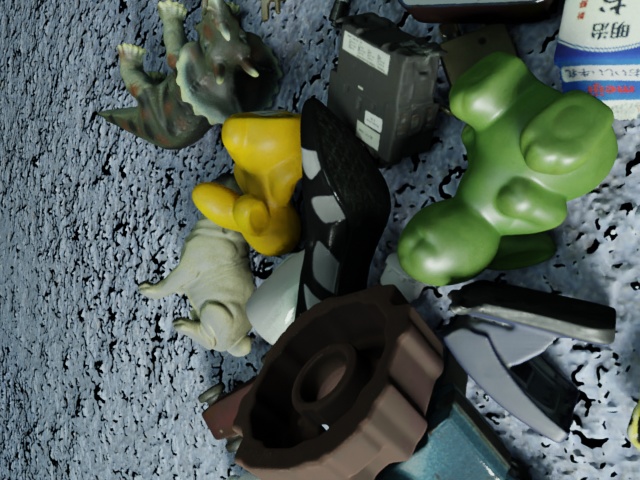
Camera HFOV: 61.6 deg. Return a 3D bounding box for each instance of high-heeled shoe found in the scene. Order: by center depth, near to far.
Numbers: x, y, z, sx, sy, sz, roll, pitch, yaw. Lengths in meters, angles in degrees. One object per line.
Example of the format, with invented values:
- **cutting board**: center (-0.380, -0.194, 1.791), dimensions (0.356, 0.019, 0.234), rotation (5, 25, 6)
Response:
- **high-heeled shoe**: center (-0.001, -0.002, 0.538), dimensions (0.145, 0.086, 0.248), rotation (-26, 80, 41)

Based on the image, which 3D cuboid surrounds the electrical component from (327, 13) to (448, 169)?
- **electrical component**: center (0.060, -0.141, 0.532), dimensions (0.115, 0.058, 0.134), rotation (49, 146, 39)

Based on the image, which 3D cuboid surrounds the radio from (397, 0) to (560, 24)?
- **radio**: center (0.143, -0.296, 0.426), dimensions (0.131, 0.073, 0.229), rotation (11, 105, 20)

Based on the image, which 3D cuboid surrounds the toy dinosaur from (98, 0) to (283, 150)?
- **toy dinosaur**: center (-0.196, -0.199, 0.752), dimensions (0.405, 0.131, 0.192), rotation (-29, 70, 43)

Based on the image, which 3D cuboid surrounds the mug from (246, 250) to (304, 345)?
- **mug**: center (-0.022, 0.055, 0.618), dimensions (0.107, 0.080, 0.110), rotation (-46, 27, 20)

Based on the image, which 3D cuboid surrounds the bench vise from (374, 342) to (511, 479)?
- **bench vise**: center (0.044, 0.188, 0.458), dimensions (0.240, 0.224, 0.128), rotation (-38, 107, 27)

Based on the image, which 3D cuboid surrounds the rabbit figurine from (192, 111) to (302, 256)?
- **rabbit figurine**: center (-0.055, -0.056, 0.612), dimensions (0.122, 0.162, 0.173), rotation (16, 117, 28)

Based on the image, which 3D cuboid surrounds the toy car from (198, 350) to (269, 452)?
- **toy car**: center (-0.077, 0.197, 0.668), dimensions (0.202, 0.053, 0.089), rotation (-38, 84, 35)

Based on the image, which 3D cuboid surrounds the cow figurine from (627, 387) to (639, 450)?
- **cow figurine**: center (0.280, 0.087, 0.354), dimensions (0.098, 0.068, 0.167), rotation (30, 107, 44)

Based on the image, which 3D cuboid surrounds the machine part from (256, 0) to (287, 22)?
- **machine part**: center (-0.062, -0.390, 0.660), dimensions (0.079, 0.079, 0.243), rotation (-6, 83, 41)

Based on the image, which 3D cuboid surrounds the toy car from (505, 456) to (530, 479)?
- **toy car**: center (0.156, 0.259, 0.431), dimensions (0.162, 0.103, 0.109), rotation (50, 118, 28)

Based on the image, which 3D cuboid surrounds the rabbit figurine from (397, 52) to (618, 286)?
- **rabbit figurine**: center (0.131, -0.034, 0.428), dimensions (0.170, 0.159, 0.121), rotation (-47, 57, 9)

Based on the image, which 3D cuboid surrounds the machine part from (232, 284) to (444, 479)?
- **machine part**: center (0.012, 0.115, 0.416), dimensions (0.179, 0.179, 0.056), rotation (-27, 115, 37)

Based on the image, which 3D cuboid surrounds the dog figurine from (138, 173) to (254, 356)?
- **dog figurine**: center (-0.108, 0.029, 0.683), dimensions (0.172, 0.121, 0.190), rotation (40, 98, -1)

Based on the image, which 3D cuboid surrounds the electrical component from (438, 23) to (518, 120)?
- **electrical component**: center (0.140, -0.161, 0.500), dimensions (0.078, 0.045, 0.102), rotation (-23, 74, 9)

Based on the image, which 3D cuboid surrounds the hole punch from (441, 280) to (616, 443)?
- **hole punch**: center (0.158, 0.084, 0.421), dimensions (0.116, 0.142, 0.092), rotation (16, 104, 29)
